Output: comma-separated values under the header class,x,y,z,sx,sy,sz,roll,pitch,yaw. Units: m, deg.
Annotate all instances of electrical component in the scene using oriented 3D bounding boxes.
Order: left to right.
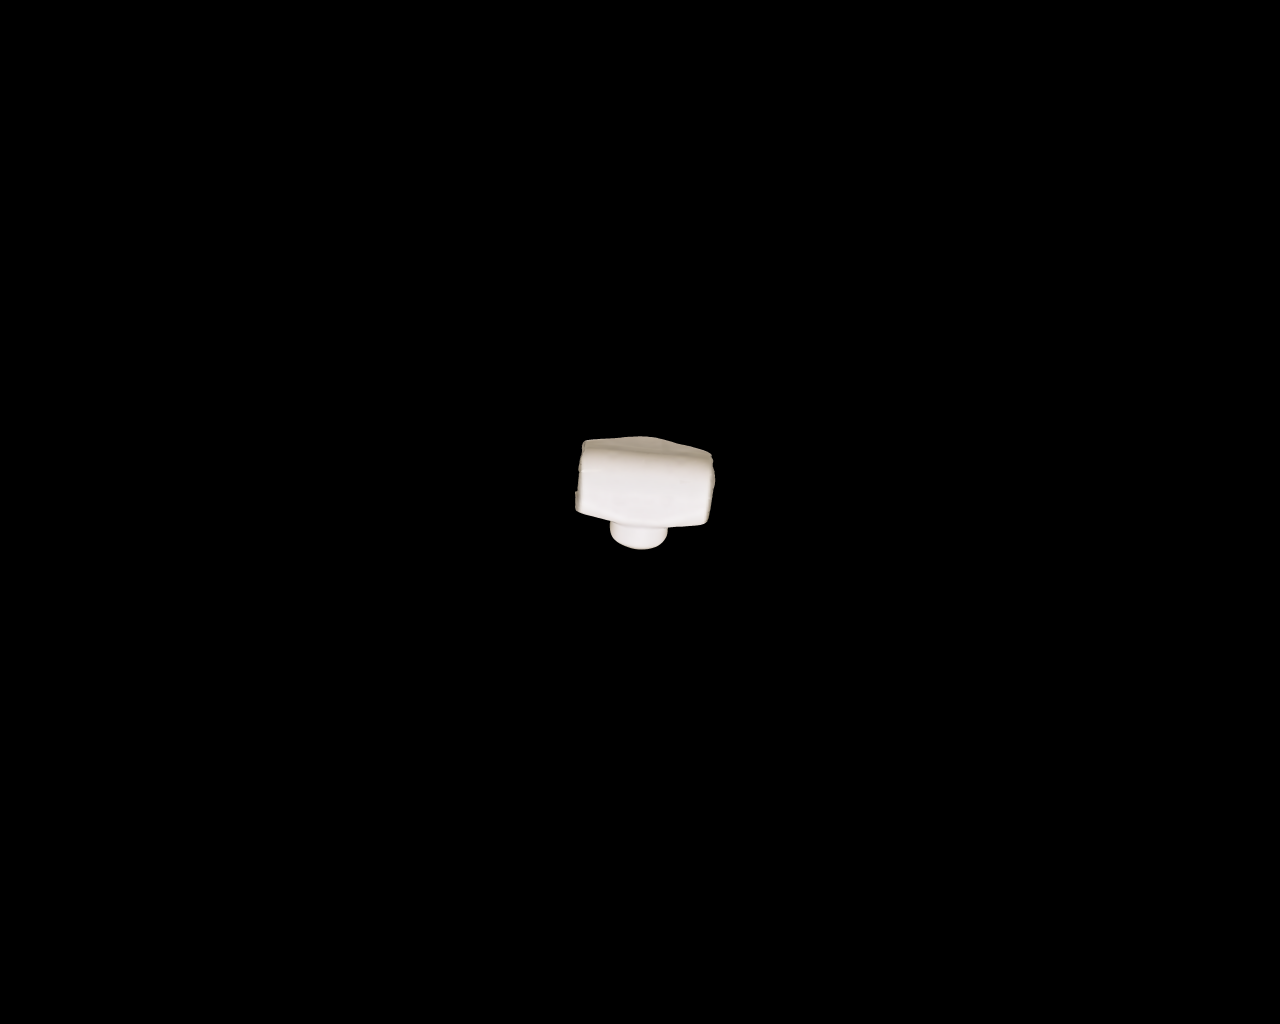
class,x,y,z,sx,sy,sz,roll,pitch,yaw
electrical component,0.001,-0.003,0.650,0.077,0.079,0.044,5,31,-3
